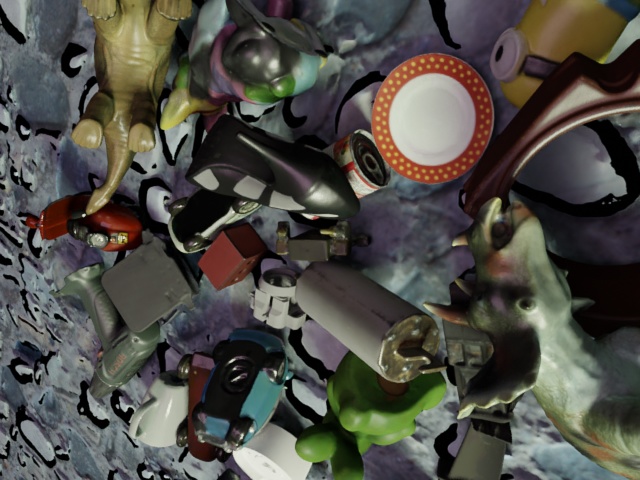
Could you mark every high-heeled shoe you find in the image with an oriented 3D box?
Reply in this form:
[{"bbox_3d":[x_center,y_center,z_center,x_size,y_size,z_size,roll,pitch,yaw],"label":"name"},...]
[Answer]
[{"bbox_3d":[-0.060,-0.070,0.600,0.086,0.145,0.249,-63,24,-8],"label":"high-heeled shoe"}]

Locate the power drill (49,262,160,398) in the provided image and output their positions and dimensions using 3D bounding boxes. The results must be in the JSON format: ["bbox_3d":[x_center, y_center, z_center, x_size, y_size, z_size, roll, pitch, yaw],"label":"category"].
[{"bbox_3d":[-0.386,0.157,0.938,0.232,0.086,0.207,-35,79,34],"label":"power drill"}]

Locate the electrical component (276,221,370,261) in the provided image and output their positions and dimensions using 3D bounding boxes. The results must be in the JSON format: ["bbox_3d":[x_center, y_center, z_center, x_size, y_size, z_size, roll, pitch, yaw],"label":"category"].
[{"bbox_3d":[-0.002,-0.002,0.629,0.102,0.078,0.045,2,106,33],"label":"electrical component"}]

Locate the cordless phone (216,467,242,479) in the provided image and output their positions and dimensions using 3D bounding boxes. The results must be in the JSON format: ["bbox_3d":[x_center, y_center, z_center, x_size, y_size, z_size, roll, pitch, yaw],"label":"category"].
[{"bbox_3d":[-0.061,0.407,0.771,0.184,0.089,0.146,1,134,25],"label":"cordless phone"}]

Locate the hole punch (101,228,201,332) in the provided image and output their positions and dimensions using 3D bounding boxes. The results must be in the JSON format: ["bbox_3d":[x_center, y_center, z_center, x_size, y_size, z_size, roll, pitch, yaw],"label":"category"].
[{"bbox_3d":[-0.249,0.068,0.826,0.116,0.092,0.142,-35,79,5],"label":"hole punch"}]

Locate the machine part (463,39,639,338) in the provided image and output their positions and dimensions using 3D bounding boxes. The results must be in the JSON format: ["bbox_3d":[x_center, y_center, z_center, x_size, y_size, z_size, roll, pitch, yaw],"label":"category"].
[{"bbox_3d":[0.233,-0.030,0.419,0.201,0.087,0.201,34,125,0],"label":"machine part"}]

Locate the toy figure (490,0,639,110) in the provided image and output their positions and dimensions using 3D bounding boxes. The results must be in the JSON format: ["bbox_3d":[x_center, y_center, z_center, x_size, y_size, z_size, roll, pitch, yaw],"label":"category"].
[{"bbox_3d":[0.213,-0.185,0.431,0.089,0.082,0.180,45,121,15],"label":"toy figure"}]

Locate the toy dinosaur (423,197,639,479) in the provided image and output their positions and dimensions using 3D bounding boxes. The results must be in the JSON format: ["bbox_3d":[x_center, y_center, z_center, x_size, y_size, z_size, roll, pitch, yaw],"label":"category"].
[{"bbox_3d":[0.250,0.131,0.407,0.404,0.131,0.192,35,154,-21],"label":"toy dinosaur"}]

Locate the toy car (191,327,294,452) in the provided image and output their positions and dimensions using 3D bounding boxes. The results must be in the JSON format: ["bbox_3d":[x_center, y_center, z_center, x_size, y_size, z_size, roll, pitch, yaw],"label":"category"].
[{"bbox_3d":[-0.097,0.210,0.736,0.109,0.161,0.102,6,151,27],"label":"toy car"}]

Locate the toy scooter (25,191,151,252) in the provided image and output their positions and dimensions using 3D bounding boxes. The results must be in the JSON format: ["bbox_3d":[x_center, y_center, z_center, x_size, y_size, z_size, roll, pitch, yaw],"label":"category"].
[{"bbox_3d":[-0.366,-0.027,0.836,0.184,0.135,0.075,22,113,26],"label":"toy scooter"}]

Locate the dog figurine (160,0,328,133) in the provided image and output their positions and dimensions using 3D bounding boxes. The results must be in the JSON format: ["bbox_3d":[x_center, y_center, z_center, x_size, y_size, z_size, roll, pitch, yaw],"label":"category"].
[{"bbox_3d":[-0.105,-0.185,0.626,0.219,0.108,0.192,-49,58,38],"label":"dog figurine"}]

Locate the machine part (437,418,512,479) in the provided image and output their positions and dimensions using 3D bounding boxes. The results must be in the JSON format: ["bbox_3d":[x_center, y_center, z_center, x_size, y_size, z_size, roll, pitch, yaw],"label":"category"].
[{"bbox_3d":[0.177,0.255,0.609,0.084,0.039,0.138,28,119,30],"label":"machine part"}]

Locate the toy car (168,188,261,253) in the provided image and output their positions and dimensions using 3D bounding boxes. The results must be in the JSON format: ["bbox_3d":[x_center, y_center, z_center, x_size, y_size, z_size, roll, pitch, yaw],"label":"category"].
[{"bbox_3d":[-0.140,-0.048,0.726,0.202,0.056,0.073,-33,77,35],"label":"toy car"}]

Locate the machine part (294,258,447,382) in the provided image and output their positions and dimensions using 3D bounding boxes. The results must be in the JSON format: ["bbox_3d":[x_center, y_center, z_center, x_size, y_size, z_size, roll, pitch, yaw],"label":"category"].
[{"bbox_3d":[0.045,0.080,0.583,0.243,0.079,0.079,28,121,53],"label":"machine part"}]

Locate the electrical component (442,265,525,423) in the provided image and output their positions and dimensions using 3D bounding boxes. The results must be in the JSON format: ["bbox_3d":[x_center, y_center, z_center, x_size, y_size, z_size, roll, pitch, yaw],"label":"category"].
[{"bbox_3d":[0.166,0.088,0.520,0.058,0.115,0.134,-3,104,32],"label":"electrical component"}]

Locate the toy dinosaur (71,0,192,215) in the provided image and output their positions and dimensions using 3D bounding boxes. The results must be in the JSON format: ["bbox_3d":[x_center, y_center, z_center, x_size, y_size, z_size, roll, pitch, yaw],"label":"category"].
[{"bbox_3d":[-0.219,-0.256,0.637,0.199,0.105,0.470,40,114,65],"label":"toy dinosaur"}]

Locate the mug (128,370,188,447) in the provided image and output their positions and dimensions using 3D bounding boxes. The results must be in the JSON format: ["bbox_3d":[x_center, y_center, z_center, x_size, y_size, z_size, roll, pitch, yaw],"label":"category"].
[{"bbox_3d":[-0.260,0.270,0.873,0.081,0.109,0.107,28,105,30],"label":"mug"}]

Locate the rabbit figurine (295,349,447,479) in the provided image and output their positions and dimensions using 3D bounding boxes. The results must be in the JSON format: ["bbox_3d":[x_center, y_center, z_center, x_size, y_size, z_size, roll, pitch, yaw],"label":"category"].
[{"bbox_3d":[0.051,0.212,0.629,0.121,0.159,0.170,33,135,12],"label":"rabbit figurine"}]

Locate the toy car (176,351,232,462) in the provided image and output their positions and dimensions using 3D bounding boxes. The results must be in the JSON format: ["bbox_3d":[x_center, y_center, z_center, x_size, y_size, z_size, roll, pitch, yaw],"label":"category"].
[{"bbox_3d":[-0.176,0.259,0.839,0.089,0.053,0.202,13,112,18],"label":"toy car"}]
